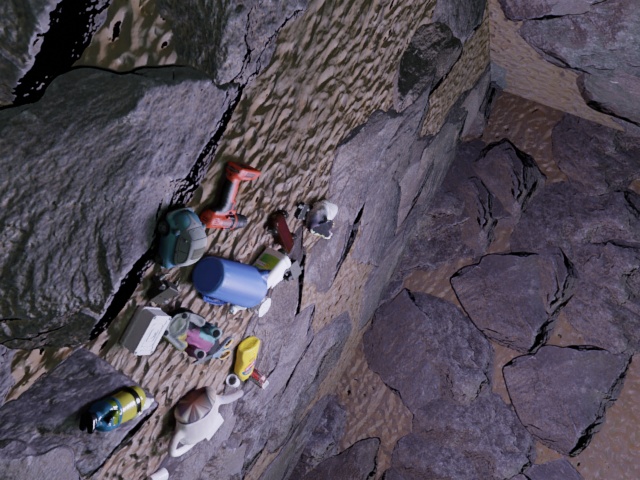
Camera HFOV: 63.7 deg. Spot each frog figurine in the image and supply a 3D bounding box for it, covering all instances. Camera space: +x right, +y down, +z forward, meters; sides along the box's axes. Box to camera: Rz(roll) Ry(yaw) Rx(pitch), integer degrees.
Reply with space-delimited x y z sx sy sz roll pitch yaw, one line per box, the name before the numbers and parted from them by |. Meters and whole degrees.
frog figurine | 0.006 -0.098 1.939 0.134 0.122 0.163 71 13 -49

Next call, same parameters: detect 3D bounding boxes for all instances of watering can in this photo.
watering can | -0.389 0.584 1.771 0.353 0.105 0.219 -40 148 -43
